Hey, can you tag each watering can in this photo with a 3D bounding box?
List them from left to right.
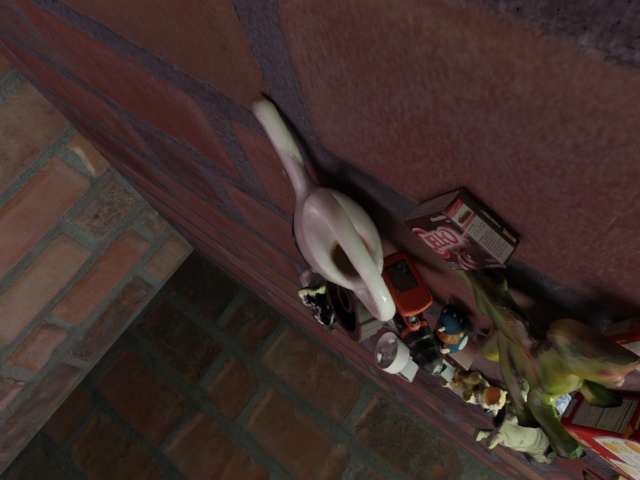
[{"bbox_3d":[0.002,-0.038,0.752,0.347,0.104,0.224,59,172,-2],"label":"watering can"}]

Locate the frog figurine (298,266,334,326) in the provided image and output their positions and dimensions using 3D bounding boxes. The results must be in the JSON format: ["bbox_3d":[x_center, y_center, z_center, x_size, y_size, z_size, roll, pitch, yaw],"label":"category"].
[{"bbox_3d":[0.013,0.112,1.274,0.137,0.121,0.162,32,-157,-10],"label":"frog figurine"}]

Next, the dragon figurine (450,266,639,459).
[{"bbox_3d":[0.251,0.115,0.672,0.241,0.122,0.412,60,173,-11],"label":"dragon figurine"}]
